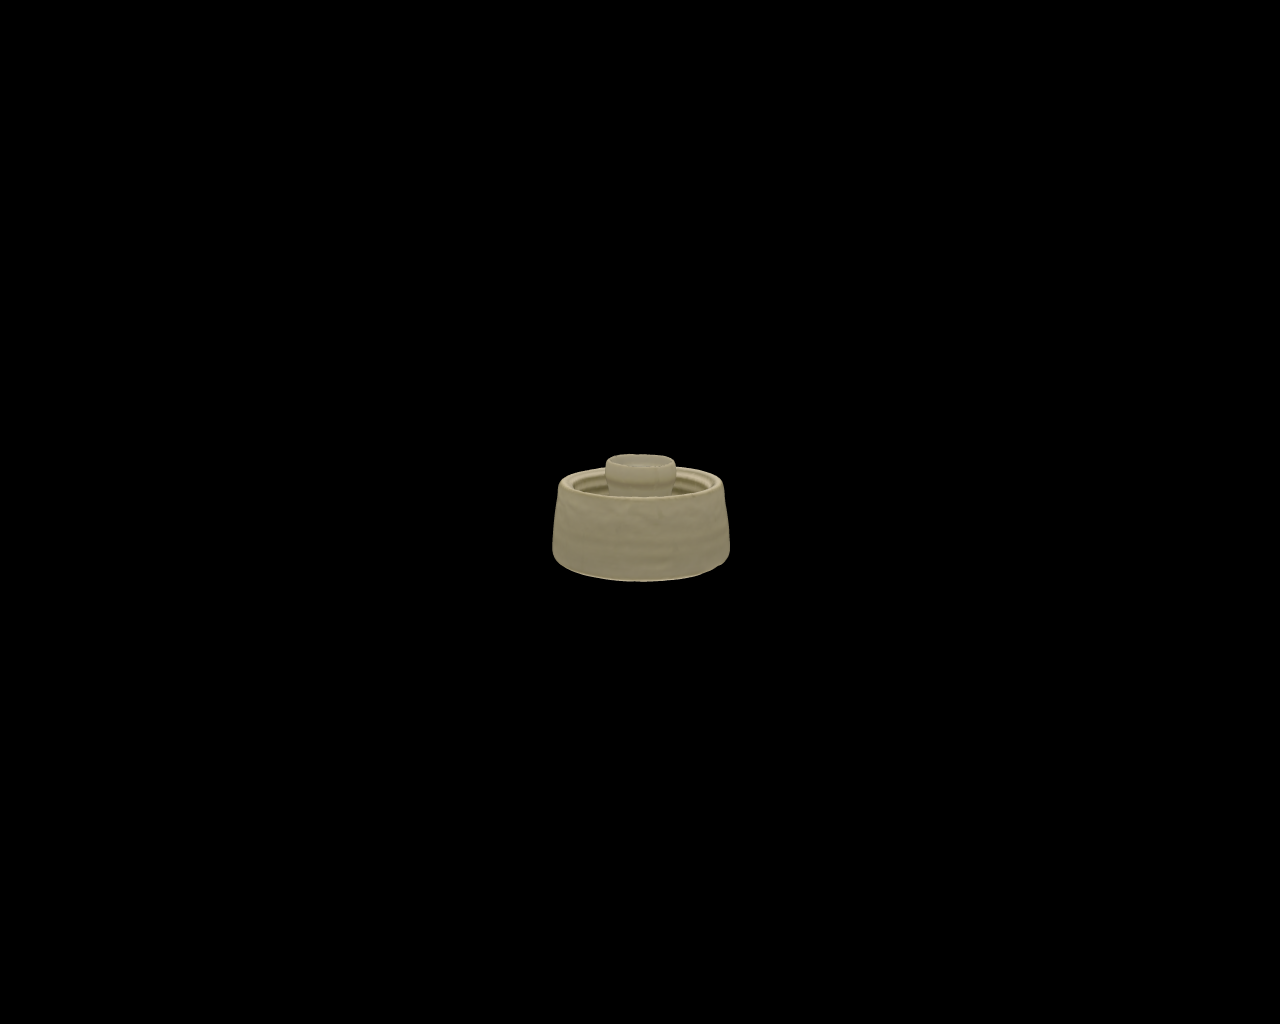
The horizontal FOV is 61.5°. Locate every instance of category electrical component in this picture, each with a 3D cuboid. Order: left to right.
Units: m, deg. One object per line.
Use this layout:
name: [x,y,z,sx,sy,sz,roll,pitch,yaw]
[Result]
electrical component: [0.001,-0.003,0.650,0.108,0.060,0.108,0,14,0]
